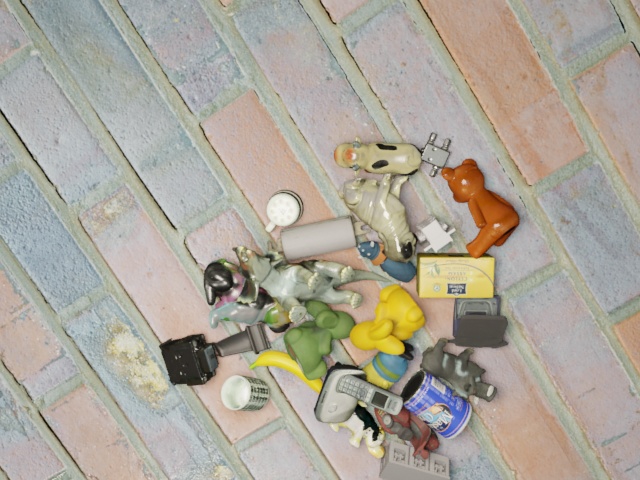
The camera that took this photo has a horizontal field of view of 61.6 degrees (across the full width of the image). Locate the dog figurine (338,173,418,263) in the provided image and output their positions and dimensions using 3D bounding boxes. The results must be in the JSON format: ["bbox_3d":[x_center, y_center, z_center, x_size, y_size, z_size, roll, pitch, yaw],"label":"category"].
[{"bbox_3d":[0.124,-0.041,1.190,0.172,0.121,0.190,-5,88,43],"label":"dog figurine"}]

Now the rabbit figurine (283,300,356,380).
[{"bbox_3d":[0.001,0.212,1.262,0.170,0.121,0.158,-29,125,-17],"label":"rabbit figurine"}]

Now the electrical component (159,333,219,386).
[{"bbox_3d":[-0.312,0.290,1.299,0.134,0.058,0.114,-13,100,26],"label":"electrical component"}]

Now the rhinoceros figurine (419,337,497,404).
[{"bbox_3d":[0.324,0.307,1.246,0.190,0.112,0.073,30,134,-6],"label":"rhinoceros figurine"}]

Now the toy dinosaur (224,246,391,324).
[{"bbox_3d":[-0.032,0.089,1.201,0.192,0.404,0.131,25,103,41],"label":"toy dinosaur"}]

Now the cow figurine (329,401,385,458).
[{"bbox_3d":[0.106,0.454,1.316,0.167,0.068,0.098,38,93,-4],"label":"cow figurine"}]

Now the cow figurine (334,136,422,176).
[{"bbox_3d":[0.127,-0.180,1.187,0.195,0.127,0.085,4,96,0],"label":"cow figurine"}]

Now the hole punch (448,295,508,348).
[{"bbox_3d":[0.369,0.189,1.258,0.142,0.092,0.115,0,130,1],"label":"hole punch"}]

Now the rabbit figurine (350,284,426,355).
[{"bbox_3d":[0.152,0.202,1.225,0.173,0.162,0.121,-28,106,1],"label":"rabbit figurine"}]

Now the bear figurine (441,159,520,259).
[{"bbox_3d":[0.347,-0.077,1.208,0.196,0.120,0.131,49,144,20],"label":"bear figurine"}]

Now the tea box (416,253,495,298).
[{"bbox_3d":[0.311,0.081,1.245,0.170,0.068,0.098,-2,98,3],"label":"tea box"}]

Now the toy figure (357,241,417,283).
[{"bbox_3d":[0.152,0.045,1.244,0.154,0.058,0.064,33,97,-15],"label":"toy figure"}]

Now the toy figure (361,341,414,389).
[{"bbox_3d":[0.147,0.312,1.278,0.089,0.082,0.180,40,114,18],"label":"toy figure"}]

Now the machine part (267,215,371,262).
[{"bbox_3d":[-0.003,-0.004,1.245,0.243,0.079,0.079,-12,98,4],"label":"machine part"}]

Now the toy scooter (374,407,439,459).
[{"bbox_3d":[0.209,0.452,1.273,0.184,0.135,0.075,35,101,-1],"label":"toy scooter"}]

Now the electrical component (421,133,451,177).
[{"bbox_3d":[0.260,-0.193,1.229,0.063,0.021,0.094,22,100,0],"label":"electrical component"}]

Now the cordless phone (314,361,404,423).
[{"bbox_3d":[0.090,0.372,1.229,0.184,0.089,0.146,22,105,14],"label":"cordless phone"}]

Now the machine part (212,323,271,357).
[{"bbox_3d":[-0.194,0.252,1.316,0.139,0.039,0.084,-14,102,4],"label":"machine part"}]

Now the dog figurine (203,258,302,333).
[{"bbox_3d":[-0.151,0.129,1.263,0.219,0.108,0.191,-7,95,0],"label":"dog figurine"}]
